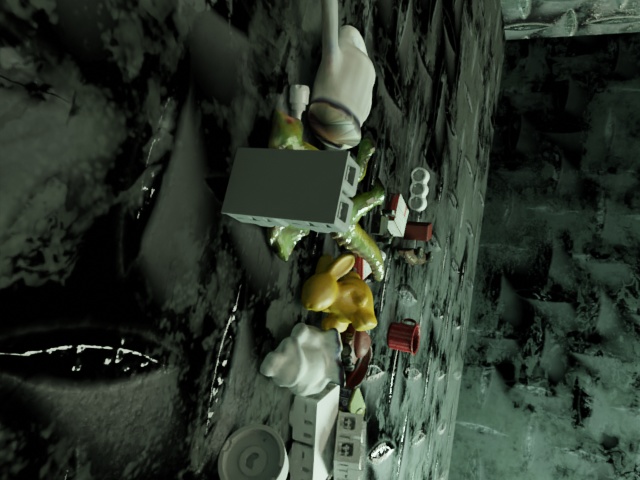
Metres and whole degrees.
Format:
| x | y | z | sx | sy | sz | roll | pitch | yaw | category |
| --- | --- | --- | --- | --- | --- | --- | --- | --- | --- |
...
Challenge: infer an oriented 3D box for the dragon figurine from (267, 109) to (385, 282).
| x | y | z | sx | sy | sz | roll | pitch | yaw | category |
| --- | --- | --- | --- | --- | --- | --- | --- | --- | --- |
| 0.003 | -0.048 | 0.949 | 0.245 | 0.123 | 0.404 | -26 | 115 | -26 | dragon figurine |

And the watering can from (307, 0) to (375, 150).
| x | y | z | sx | sy | sz | roll | pitch | yaw | category |
| --- | --- | --- | --- | --- | --- | --- | --- | --- | --- |
| 0.033 | -0.312 | 0.965 | 0.342 | 0.104 | 0.227 | 48 | 54 | -61 | watering can |

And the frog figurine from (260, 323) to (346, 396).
| x | y | z | sx | sy | sz | roll | pitch | yaw | category |
| --- | --- | --- | --- | --- | --- | --- | --- | --- | --- |
| -0.043 | 0.226 | 0.956 | 0.160 | 0.124 | 0.135 | -6 | 112 | -28 | frog figurine |
